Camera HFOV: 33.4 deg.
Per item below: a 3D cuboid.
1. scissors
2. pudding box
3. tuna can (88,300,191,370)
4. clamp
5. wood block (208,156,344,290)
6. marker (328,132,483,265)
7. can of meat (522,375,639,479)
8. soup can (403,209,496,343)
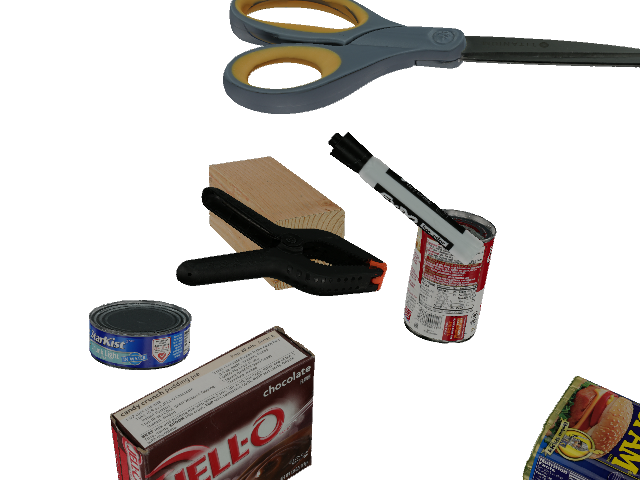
[{"bbox_3d":[0.043,-0.079,0.489,0.202,0.016,0.096,16,49,18],"label":"scissors"},{"bbox_3d":[-0.056,0.109,0.581,0.113,0.090,0.039,-28,48,-33],"label":"pudding box"},{"bbox_3d":[-0.153,0.079,0.904,0.086,0.034,0.086,4,15,-1],"label":"tuna can"},{"bbox_3d":[-0.040,0.018,1.070,0.210,0.036,0.164,17,33,2],"label":"clamp"},{"bbox_3d":[-0.058,-0.026,1.310,0.090,0.090,0.206,-10,26,-25],"label":"wood block"},{"bbox_3d":[0.054,-0.029,0.696,0.121,0.020,0.020,40,2,2],"label":"marker"},{"bbox_3d":[0.209,0.156,0.792,0.084,0.057,0.101,24,41,24],"label":"can of meat"},{"bbox_3d":[0.113,0.032,0.945,0.068,0.102,0.068,6,24,-3],"label":"soup can"}]
